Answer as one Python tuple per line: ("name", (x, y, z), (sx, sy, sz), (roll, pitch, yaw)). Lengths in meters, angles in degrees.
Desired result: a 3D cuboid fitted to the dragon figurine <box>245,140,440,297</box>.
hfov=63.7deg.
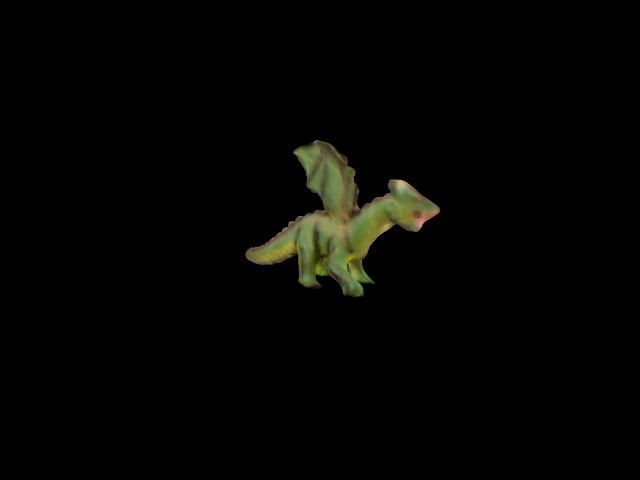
("dragon figurine", (0.003, -0.043, 0.850), (0.411, 0.240, 0.123), (10, 14, 39))
